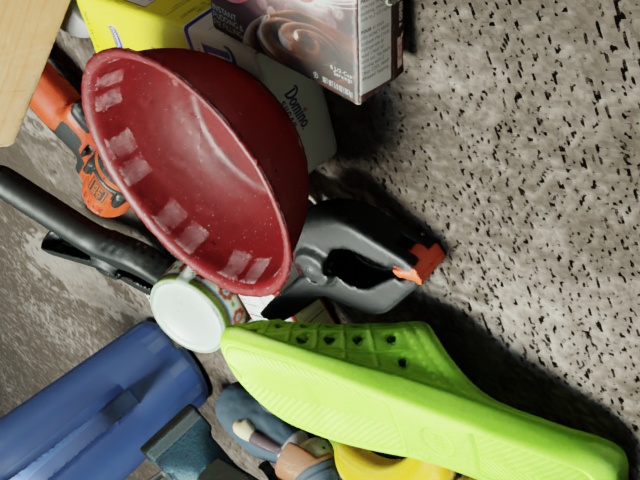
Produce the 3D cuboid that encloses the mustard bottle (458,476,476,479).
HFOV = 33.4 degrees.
[{"bbox_3d":[0.135,0.194,0.659,0.096,0.058,0.192,33,179,-25],"label":"mustard bottle"}]

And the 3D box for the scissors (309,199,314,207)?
[{"bbox_3d":[-0.048,-0.016,0.758,0.096,0.016,0.202,46,156,5],"label":"scissors"}]

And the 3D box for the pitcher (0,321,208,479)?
[{"bbox_3d":[-0.227,0.187,1.041,0.149,0.242,0.145,26,145,40],"label":"pitcher"}]

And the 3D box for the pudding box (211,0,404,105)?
[{"bbox_3d":[-0.010,-0.130,0.522,0.114,0.039,0.090,31,143,32],"label":"pudding box"}]

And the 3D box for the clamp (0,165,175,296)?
[{"bbox_3d":[-0.182,0.007,0.908,0.210,0.036,0.164,23,164,19],"label":"clamp"}]

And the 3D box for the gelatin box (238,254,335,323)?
[{"bbox_3d":[-0.032,0.038,0.786,0.073,0.030,0.089,6,129,57],"label":"gelatin box"}]

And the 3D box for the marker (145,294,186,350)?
[{"bbox_3d":[-0.152,0.056,1.008,0.020,0.020,0.121,17,138,48],"label":"marker"}]

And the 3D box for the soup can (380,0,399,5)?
[{"bbox_3d":[0.017,-0.153,0.423,0.102,0.068,0.069,49,154,3],"label":"soup can"}]

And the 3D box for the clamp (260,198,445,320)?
[{"bbox_3d":[-0.004,0.001,0.661,0.172,0.039,0.120,-8,127,46],"label":"clamp"}]

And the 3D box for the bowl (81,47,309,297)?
[{"bbox_3d":[-0.058,-0.047,0.592,0.162,0.055,0.162,35,148,25],"label":"bowl"}]

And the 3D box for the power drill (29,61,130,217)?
[{"bbox_3d":[-0.191,-0.110,0.816,0.187,0.057,0.185,52,154,-2],"label":"power drill"}]

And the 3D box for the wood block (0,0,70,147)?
[{"bbox_3d":[-0.224,-0.155,0.681,0.206,0.090,0.090,-52,58,43],"label":"wood block"}]

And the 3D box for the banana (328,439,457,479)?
[{"bbox_3d":[0.056,0.174,0.811,0.069,0.037,0.198,54,153,-10],"label":"banana"}]

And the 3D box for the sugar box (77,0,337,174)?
[{"bbox_3d":[-0.073,-0.104,0.650,0.176,0.048,0.093,28,145,40],"label":"sugar box"}]
